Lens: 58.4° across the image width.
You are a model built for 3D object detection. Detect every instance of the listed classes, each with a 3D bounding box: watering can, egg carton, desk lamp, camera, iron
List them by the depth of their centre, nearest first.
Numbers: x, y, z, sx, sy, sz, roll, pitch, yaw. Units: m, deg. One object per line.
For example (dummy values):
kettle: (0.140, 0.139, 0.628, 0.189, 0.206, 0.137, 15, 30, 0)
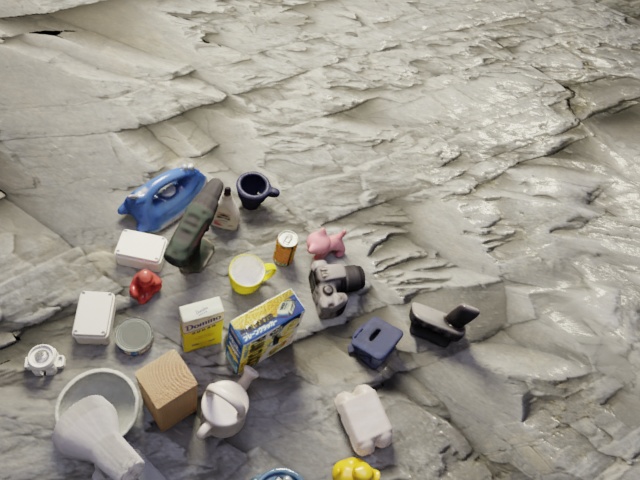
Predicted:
desk lamp: (-0.405, 0.420, 1.118, 0.203, 0.213, 0.118, 39, 60, 11)
watering can: (-0.199, 0.345, 1.218, 0.101, 0.194, 0.173, 17, 58, -2)
egg carton: (0.101, 0.413, 1.320, 0.107, 0.069, 0.150, -17, 66, -21)
camera: (0.050, 0.114, 1.462, 0.137, 0.101, 0.143, -6, 62, -16)
iron: (-0.392, -0.133, 1.480, 0.118, 0.141, 0.259, 42, 61, 13)

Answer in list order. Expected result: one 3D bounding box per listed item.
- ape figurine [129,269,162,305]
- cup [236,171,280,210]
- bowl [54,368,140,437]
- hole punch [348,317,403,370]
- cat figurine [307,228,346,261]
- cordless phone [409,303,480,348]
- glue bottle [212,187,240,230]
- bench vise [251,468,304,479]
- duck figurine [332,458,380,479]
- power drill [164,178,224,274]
ape figurine: (-0.418, 0.101, 1.369, 0.078, 0.092, 0.076, -6, 62, -16)
cup: (-0.170, -0.122, 1.551, 0.118, 0.095, 0.091, 12, 59, -6)
bowl: (-0.467, 0.364, 1.217, 0.167, 0.074, 0.167, 6, 60, -9)
hole punch: (0.135, 0.248, 1.410, 0.101, 0.091, 0.109, 39, 60, 11)
cat figurine: (0.014, 0.005, 1.506, 0.128, 0.117, 0.067, -19, 66, -22)
cordless phone: (0.309, 0.185, 1.430, 0.147, 0.185, 0.094, 19, 58, -1)
glue bottle: (-0.242, -0.086, 1.469, 0.078, 0.173, 0.037, 11, 59, -6)
bench vise: (-0.043, 0.524, 1.135, 0.207, 0.219, 0.121, 20, 58, 0)
duck figurine: (0.082, 0.512, 1.249, 0.104, 0.086, 0.077, 13, 59, -5)
power drill: (-0.301, -0.016, 1.394, 0.075, 0.208, 0.230, 23, 58, 1)
